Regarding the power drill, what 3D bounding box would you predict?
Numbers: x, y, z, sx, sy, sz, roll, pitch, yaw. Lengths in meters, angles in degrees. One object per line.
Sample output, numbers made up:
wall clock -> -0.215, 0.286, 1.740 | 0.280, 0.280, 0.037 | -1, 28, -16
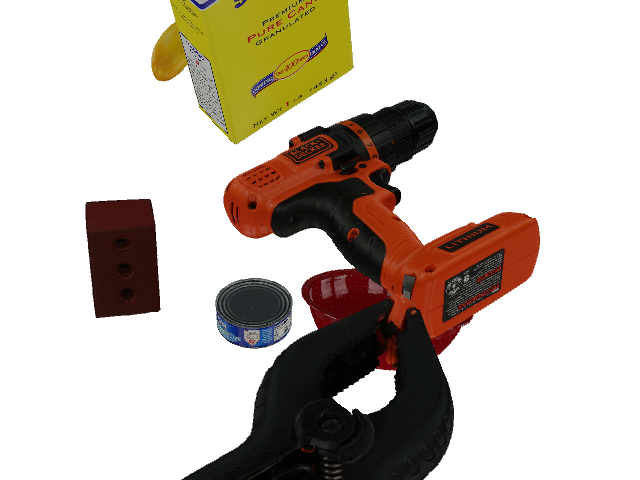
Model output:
power drill -> 0.055, -0.024, 0.724 | 0.184, 0.057, 0.188 | -29, 44, -27

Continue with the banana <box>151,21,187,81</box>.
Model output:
banana -> -0.102, -0.195, 1.032 | 0.070, 0.037, 0.197 | 44, 38, 20

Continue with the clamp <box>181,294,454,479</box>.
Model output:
clamp -> 0.010, 0.088, 0.403 | 0.120, 0.039, 0.171 | 27, 50, 20

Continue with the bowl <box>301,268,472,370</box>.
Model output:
bowl -> 0.059, 0.078, 0.998 | 0.162, 0.055, 0.162 | 6, 18, -2

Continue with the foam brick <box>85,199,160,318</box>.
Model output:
foam brick -> -0.155, 0.013, 0.840 | 0.053, 0.078, 0.051 | -5, 28, -10

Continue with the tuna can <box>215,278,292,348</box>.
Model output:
tuna can -> -0.074, 0.081, 1.191 | 0.086, 0.034, 0.086 | 1, 36, -1

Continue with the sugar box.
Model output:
sugar box -> -0.033, -0.138, 0.569 | 0.093, 0.048, 0.176 | -36, -26, -15
